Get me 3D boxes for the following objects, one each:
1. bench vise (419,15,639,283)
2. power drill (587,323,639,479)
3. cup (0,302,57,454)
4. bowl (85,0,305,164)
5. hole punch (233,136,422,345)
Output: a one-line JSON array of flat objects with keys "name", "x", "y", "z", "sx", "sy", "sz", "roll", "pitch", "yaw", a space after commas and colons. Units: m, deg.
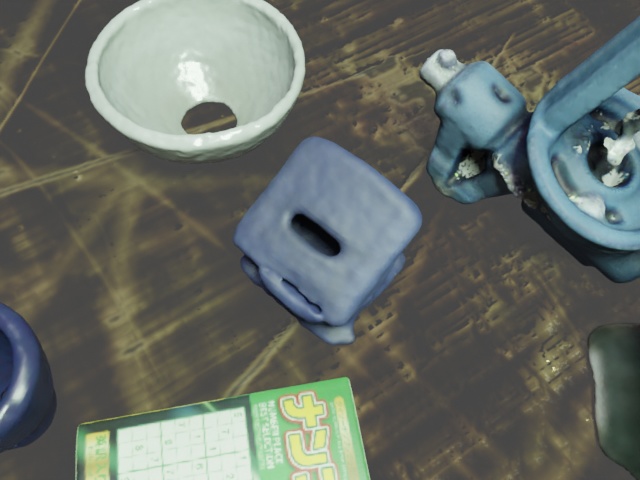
[{"name": "bench vise", "x": 0.155, "y": -0.072, "z": 0.364, "sx": 0.207, "sy": 0.220, "sz": 0.121, "roll": 20, "pitch": 63, "yaw": 9}, {"name": "power drill", "x": 0.225, "y": 0.055, "z": 0.305, "sx": 0.075, "sy": 0.208, "sz": 0.229, "roll": 5, "pitch": 62, "yaw": 1}, {"name": "cup", "x": -0.198, "y": 0.103, "z": 0.330, "sx": 0.091, "sy": 0.095, "sz": 0.118, "roll": 12, "pitch": 62, "yaw": 5}, {"name": "bowl", "x": -0.095, "y": -0.121, "z": 0.464, "sx": 0.167, "sy": 0.075, "sz": 0.167, "roll": 1, "pitch": 62, "yaw": -1}, {"name": "hole punch", "x": 0.004, "y": 0.001, "z": 0.393, "sx": 0.108, "sy": 0.091, "sz": 0.101, "roll": 38, "pitch": 67, "yaw": 17}]
